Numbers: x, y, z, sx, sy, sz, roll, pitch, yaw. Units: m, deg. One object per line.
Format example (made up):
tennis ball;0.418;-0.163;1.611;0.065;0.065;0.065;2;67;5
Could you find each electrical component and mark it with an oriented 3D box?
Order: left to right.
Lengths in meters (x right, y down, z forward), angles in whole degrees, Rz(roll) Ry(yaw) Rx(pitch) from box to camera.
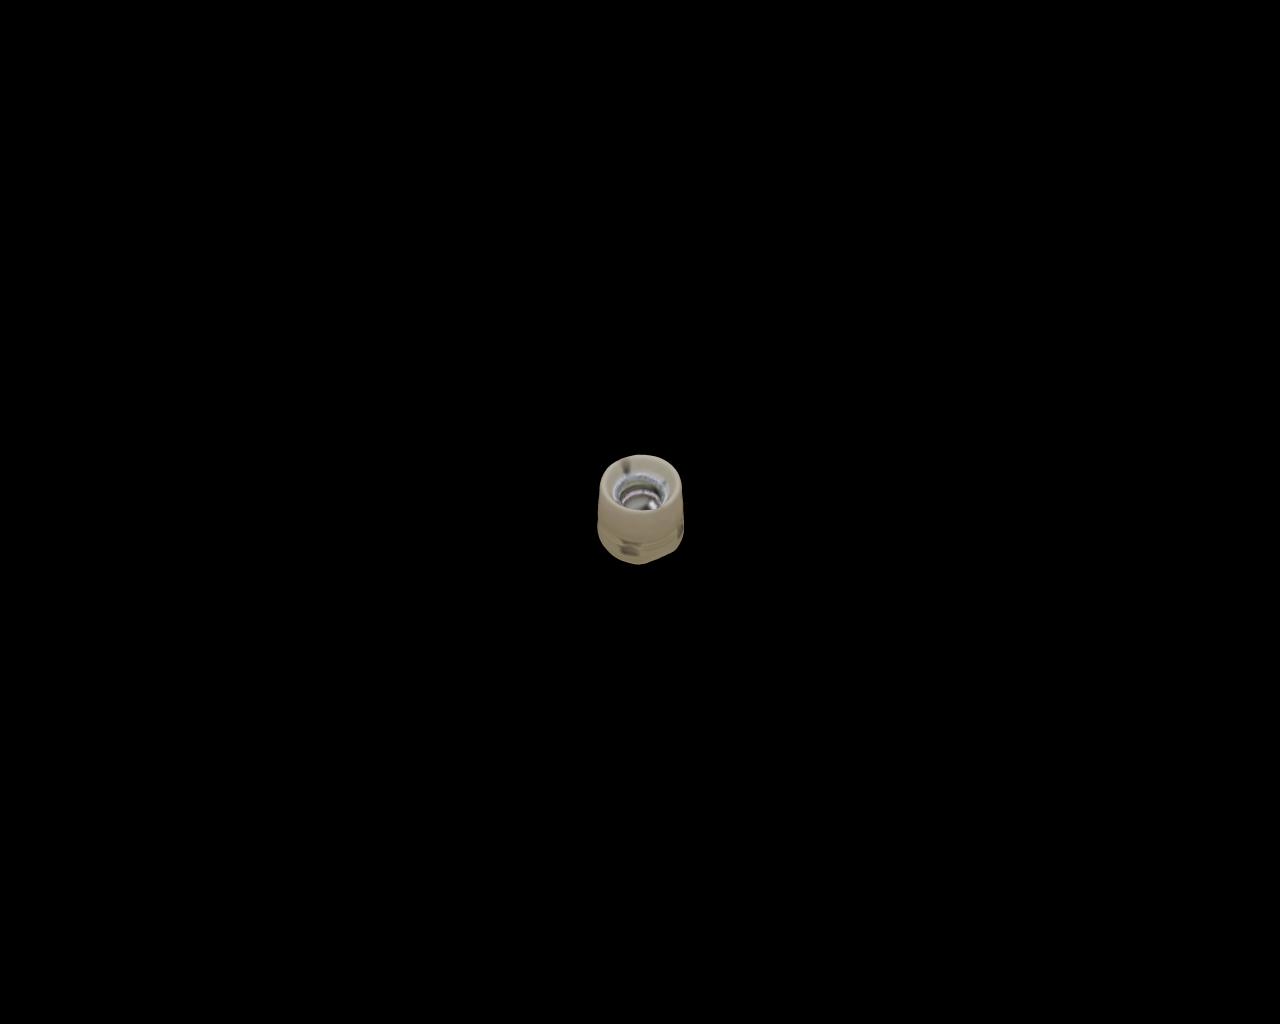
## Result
electrical component;0.001;-0.003;0.650;0.055;0.055;0.047;0;-40;0
